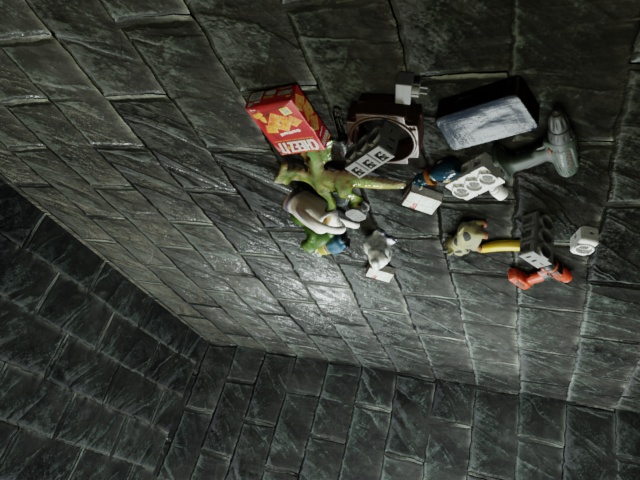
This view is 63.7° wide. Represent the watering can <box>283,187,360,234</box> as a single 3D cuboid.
[{"bbox_3d":[0.006,-0.091,1.814,0.226,0.103,0.348,37,-164,19],"label":"watering can"}]

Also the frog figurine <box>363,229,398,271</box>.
[{"bbox_3d":[0.213,0.053,1.939,0.122,0.163,0.135,-5,144,36],"label":"frog figurine"}]

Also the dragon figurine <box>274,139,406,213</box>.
[{"bbox_3d":[0.044,-0.218,1.629,0.408,0.125,0.238,-11,133,26],"label":"dragon figurine"}]
